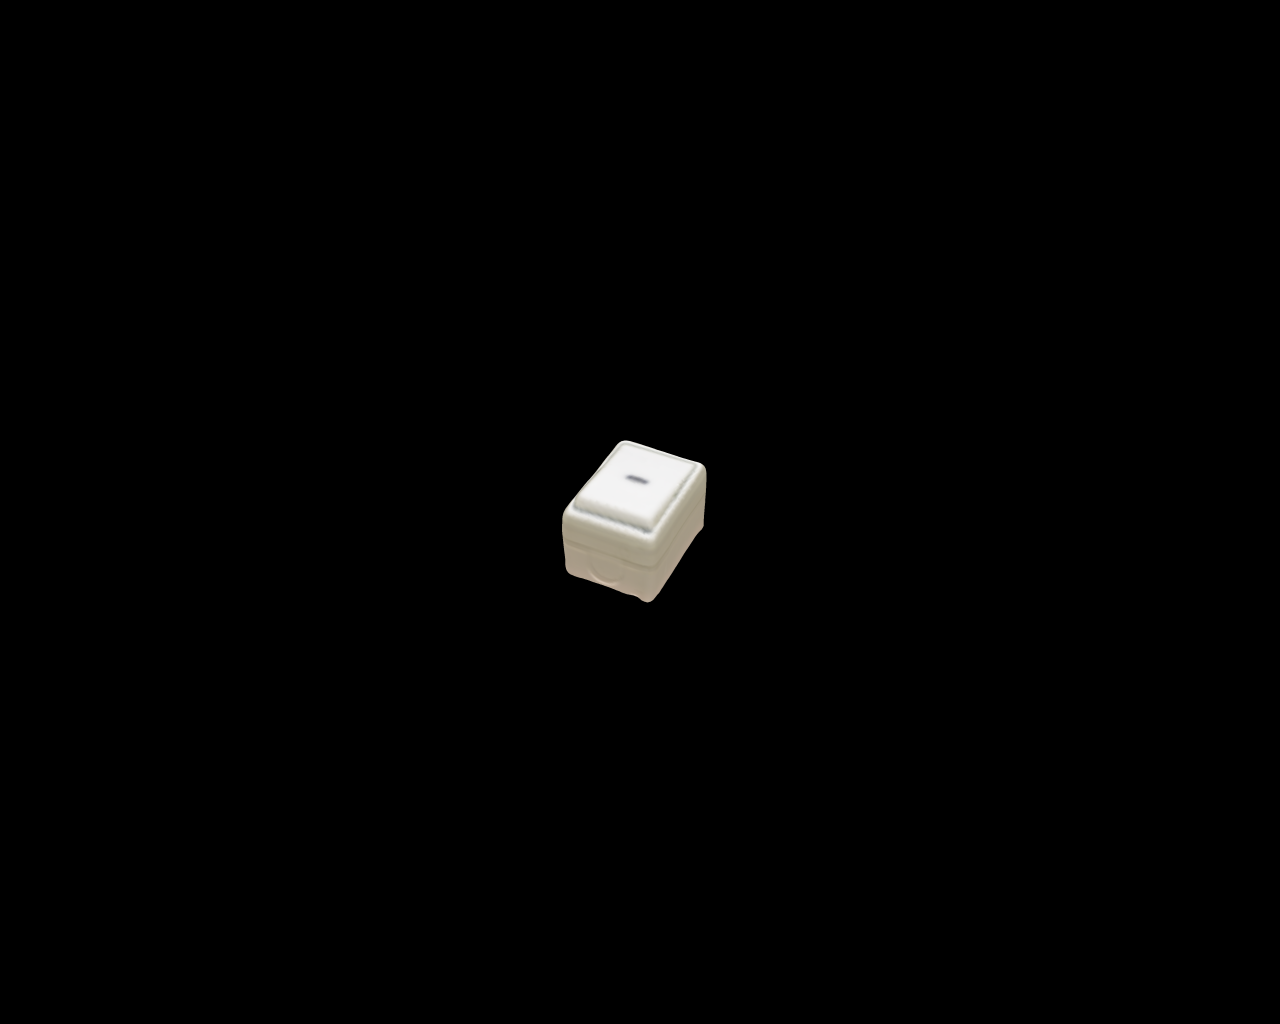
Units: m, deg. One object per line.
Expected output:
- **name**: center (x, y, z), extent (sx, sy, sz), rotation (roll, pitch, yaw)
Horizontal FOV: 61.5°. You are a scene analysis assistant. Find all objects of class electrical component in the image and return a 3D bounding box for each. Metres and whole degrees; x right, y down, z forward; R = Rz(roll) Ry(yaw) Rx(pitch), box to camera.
- **electrical component**: center (0.001, -0.003, 0.650), extent (0.062, 0.061, 0.096), rotation (19, 46, 19)
